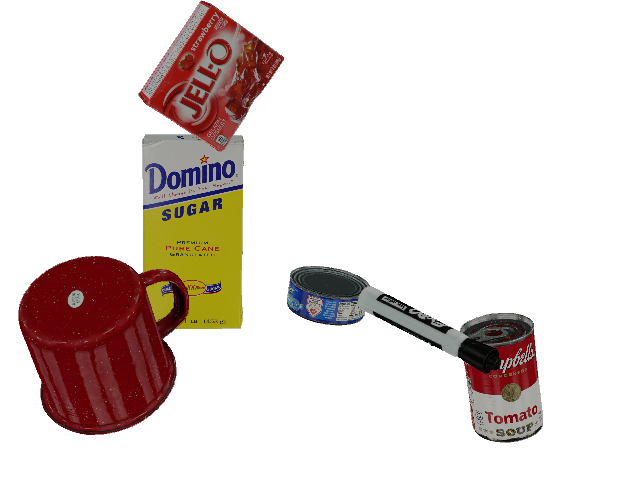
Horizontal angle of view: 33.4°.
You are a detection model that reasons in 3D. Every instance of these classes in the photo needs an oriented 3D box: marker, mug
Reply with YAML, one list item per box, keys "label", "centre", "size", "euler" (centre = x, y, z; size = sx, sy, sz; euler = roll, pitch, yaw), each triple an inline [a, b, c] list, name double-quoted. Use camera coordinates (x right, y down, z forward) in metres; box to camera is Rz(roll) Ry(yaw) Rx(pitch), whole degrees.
- label: "marker"
  centre: [0.076, 0.063, 0.756]
  size: [0.121, 0.020, 0.020]
  euler: [26, 17, 38]
- label: "mug"
  centre: [-0.137, 0.059, 0.699]
  size: [0.117, 0.081, 0.093]
  euler: [-30, 47, -22]

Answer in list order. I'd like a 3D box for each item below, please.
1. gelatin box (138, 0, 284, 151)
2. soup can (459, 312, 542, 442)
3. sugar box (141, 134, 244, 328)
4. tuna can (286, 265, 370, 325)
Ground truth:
- label: "gelatin box"
  centre: [-0.082, -0.123, 0.808]
  size: [0.073, 0.089, 0.030]
  euler: [32, 5, -31]
- label: "soup can"
  centre: [0.169, 0.127, 0.993]
  size: [0.068, 0.102, 0.068]
  euler: [-9, 18, 3]
- label: "sugar box"
  centre: [-0.117, -0.008, 0.982]
  size: [0.093, 0.176, 0.048]
  euler: [0, 14, -5]
- label: "tuna can"
  centre: [0.008, 0.058, 1.125]
  size: [0.086, 0.034, 0.086]
  euler: [9, 18, -3]
